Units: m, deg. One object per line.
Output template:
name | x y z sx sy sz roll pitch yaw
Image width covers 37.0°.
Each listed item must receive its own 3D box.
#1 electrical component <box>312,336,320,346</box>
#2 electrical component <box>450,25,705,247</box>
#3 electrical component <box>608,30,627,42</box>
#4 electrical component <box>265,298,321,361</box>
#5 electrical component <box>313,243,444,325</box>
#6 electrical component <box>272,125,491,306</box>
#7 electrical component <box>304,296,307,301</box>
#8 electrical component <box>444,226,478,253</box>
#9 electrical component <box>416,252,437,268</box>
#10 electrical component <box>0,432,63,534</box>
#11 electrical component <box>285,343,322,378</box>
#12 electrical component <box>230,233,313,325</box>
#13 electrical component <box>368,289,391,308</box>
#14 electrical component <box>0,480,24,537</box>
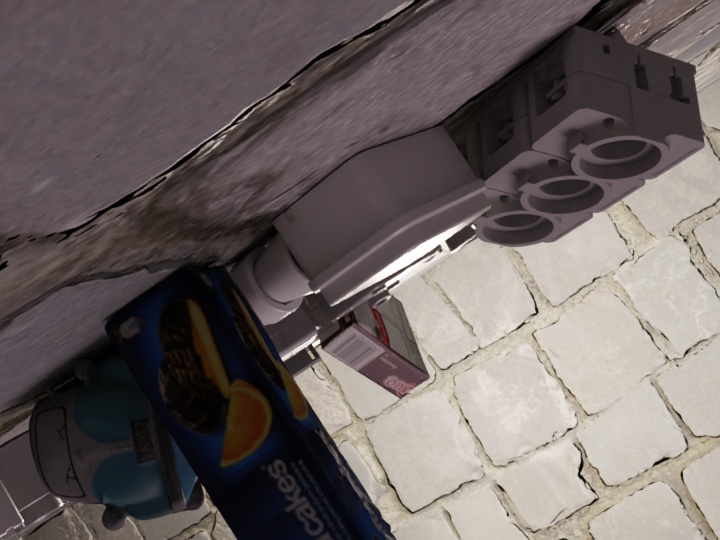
electrical component | -0.072 0.054 0.990 0.113 0.057 0.078 -32 176 -19
electrical component | 0.123 -0.072 0.655 0.089 0.061 0.150 11 154 -25
electrical component | 0.145 -0.118 0.697 0.077 0.043 0.079 -34 176 17
electrical component | -0.064 0.032 0.737 0.061 0.061 0.096 -32 176 -7
electrical component | -0.001 -0.011 0.725 0.062 0.061 0.096 -31 176 -28
electrical component | 0.016 -0.032 0.617 0.078 0.057 0.113 -35 175 34
electrical component | -0.058 0.030 0.903 0.043 0.043 0.062 -34 175 14
electrical component | 0.099 -0.067 0.830 0.108 0.060 0.108 -33 176 -3
electrical component | 0.028 -0.022 0.871 0.047 0.055 0.055 -31 178 42
electrical component | -0.267 0.171 0.846 0.108 0.060 0.108 -33 176 -2
electrical component | -0.103 0.065 0.820 0.121 0.078 0.063 -32 154 -8
electrical component | -0.047 0.003 0.640 0.055 0.045 0.045 -35 176 35
electrical component | 0.000 0.000 0.833 0.048 0.062 0.048 -32 165 -9
electrical component | -0.273 0.160 0.710 0.062 0.061 0.096 -30 -177 -33
